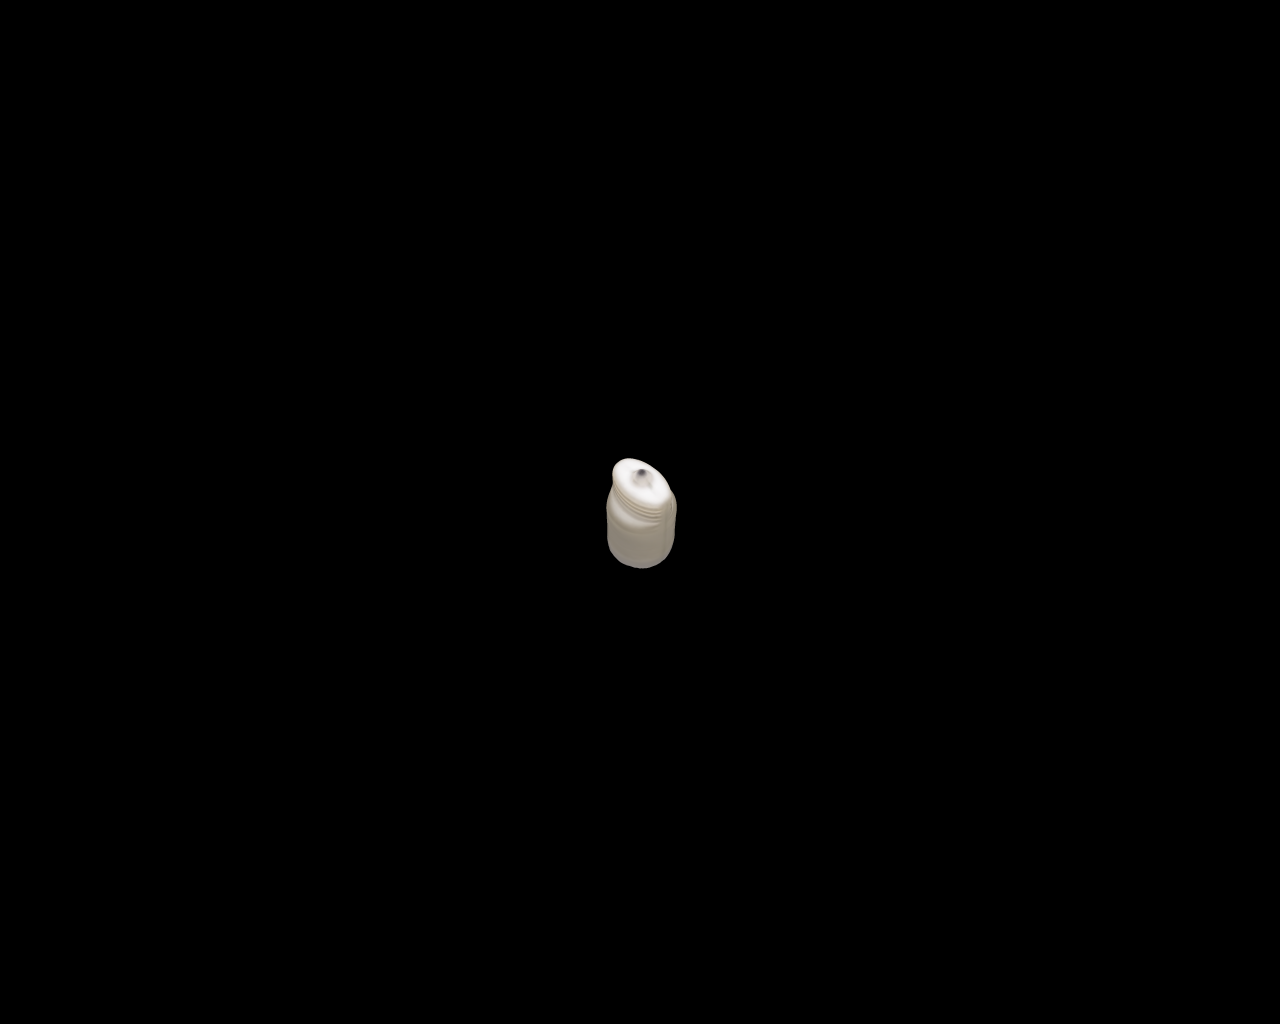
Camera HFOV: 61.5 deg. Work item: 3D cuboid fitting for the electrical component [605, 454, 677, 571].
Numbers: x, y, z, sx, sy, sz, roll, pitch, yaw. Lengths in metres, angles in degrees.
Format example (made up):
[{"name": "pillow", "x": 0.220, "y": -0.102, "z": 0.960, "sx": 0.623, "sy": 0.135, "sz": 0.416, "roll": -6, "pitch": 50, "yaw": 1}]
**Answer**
[{"name": "electrical component", "x": 0.001, "y": -0.003, "z": 0.650, "sx": 0.043, "sy": 0.043, "sz": 0.080, "roll": 0, "pitch": -32, "yaw": 0}]
